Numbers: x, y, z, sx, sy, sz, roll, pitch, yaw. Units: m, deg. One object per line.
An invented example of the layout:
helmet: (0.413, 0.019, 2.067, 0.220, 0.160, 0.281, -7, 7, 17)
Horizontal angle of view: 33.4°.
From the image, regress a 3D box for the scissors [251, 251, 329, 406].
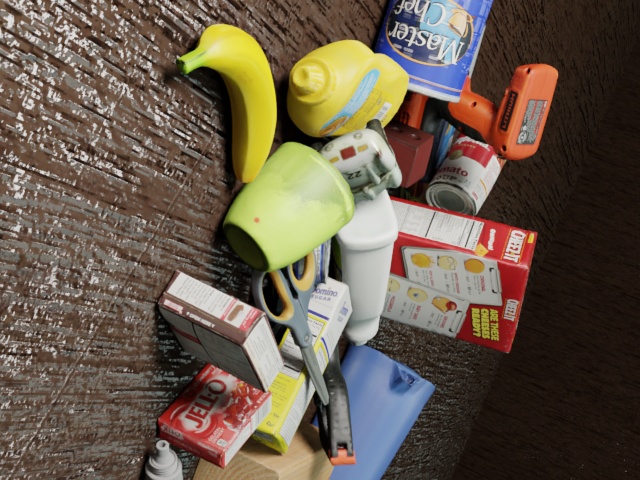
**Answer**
scissors: (-0.011, 0.075, 1.048, 0.096, 0.016, 0.201, -61, 142, -25)

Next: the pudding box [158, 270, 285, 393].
pudding box: (-0.083, 0.081, 0.918, 0.039, 0.090, 0.113, -59, 160, -20)

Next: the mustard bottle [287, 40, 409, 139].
mustard bottle: (0.018, -0.138, 0.988, 0.096, 0.058, 0.191, -48, 165, 15)

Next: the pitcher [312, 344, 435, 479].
pitcher: (0.042, 0.271, 1.458, 0.242, 0.145, 0.149, -60, 148, -10)

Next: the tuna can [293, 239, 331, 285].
tuna can: (-0.007, 0.001, 1.081, 0.086, 0.034, 0.086, 5, 89, -87)

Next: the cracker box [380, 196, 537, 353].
cracker box: (0.145, 0.038, 1.305, 0.164, 0.214, 0.072, 90, 19, -48)

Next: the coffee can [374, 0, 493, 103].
coffee can: (0.118, -0.224, 1.102, 0.102, 0.103, 0.140, -14, 125, -67)

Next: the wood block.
wood block: (-0.059, 0.263, 1.199, 0.090, 0.091, 0.205, -70, 161, 7)

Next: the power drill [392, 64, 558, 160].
power drill: (0.166, -0.178, 1.168, 0.057, 0.188, 0.184, -7, 116, -42)

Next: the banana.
banana: (-0.065, -0.113, 0.837, 0.069, 0.037, 0.197, -44, 156, -9)

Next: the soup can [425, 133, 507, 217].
soup can: (0.178, -0.078, 1.298, 0.102, 0.068, 0.068, -56, 159, -32)

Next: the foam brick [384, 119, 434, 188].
foam brick: (0.078, -0.099, 1.177, 0.052, 0.078, 0.051, -36, 146, -57)

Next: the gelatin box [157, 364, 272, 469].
gelatin box: (-0.098, 0.163, 1.001, 0.089, 0.073, 0.030, -47, 152, -44)

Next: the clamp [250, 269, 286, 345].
clamp: (-0.054, 0.069, 1.071, 0.120, 0.039, 0.171, -60, 167, -15)

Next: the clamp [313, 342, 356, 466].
clamp: (0.009, 0.178, 1.231, 0.165, 0.036, 0.210, 97, -13, -47)

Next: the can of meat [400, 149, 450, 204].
can of meat: (0.154, -0.077, 1.405, 0.057, 0.084, 0.102, -52, 157, -37)

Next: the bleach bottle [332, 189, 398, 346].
bleach bottle: (0.046, 0.045, 1.227, 0.251, 0.068, 0.102, 89, -9, -49)

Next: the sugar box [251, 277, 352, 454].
sugar box: (-0.022, 0.130, 1.123, 0.093, 0.048, 0.176, 78, 34, -68)
